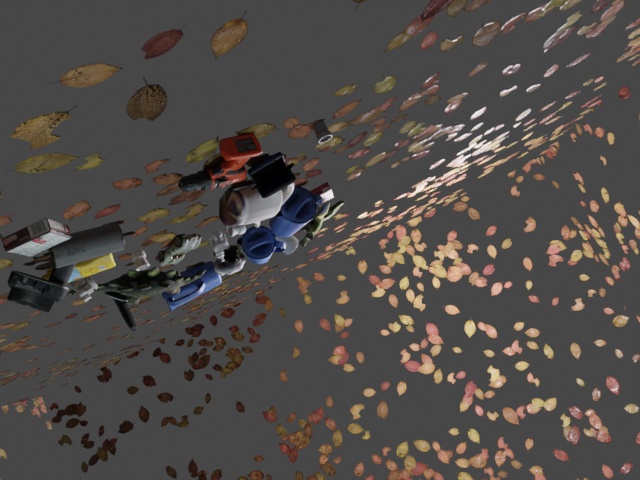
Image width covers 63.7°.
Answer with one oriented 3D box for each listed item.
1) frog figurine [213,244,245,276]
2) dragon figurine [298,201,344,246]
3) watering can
[{"bbox_3d":[-0.377,0.098,2.134,0.139,0.123,0.156,-41,166,-30],"label":"frog figurine"},{"bbox_3d":[0.007,-0.108,2.153,0.247,0.122,0.404,-39,-178,-38],"label":"dragon figurine"},{"bbox_3d":[-0.210,-0.093,1.588,0.226,0.105,0.341,-16,165,-35],"label":"watering can"}]
